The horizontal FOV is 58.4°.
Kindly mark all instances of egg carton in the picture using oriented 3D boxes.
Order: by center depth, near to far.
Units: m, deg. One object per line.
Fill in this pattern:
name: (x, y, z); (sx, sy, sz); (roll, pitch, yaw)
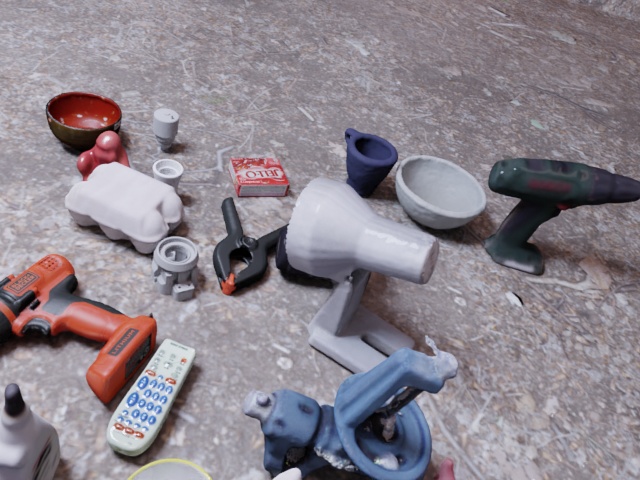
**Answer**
egg carton: (-0.272, -0.047, 0.810); (0.150, 0.069, 0.107); (23, 41, 4)

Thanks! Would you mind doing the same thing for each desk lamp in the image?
desk lamp: (0.050, 0.047, 0.721); (0.203, 0.213, 0.118); (31, 43, 13)

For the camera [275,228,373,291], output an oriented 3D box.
camera: (0.008, 0.003, 0.838); (0.137, 0.101, 0.143); (8, 42, -12)

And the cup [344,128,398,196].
cup: (0.073, -0.134, 1.016); (0.092, 0.095, 0.117); (-19, 54, -35)

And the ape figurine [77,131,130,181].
ape figurine: (-0.318, -0.122, 0.857); (0.077, 0.092, 0.076); (28, 42, 10)

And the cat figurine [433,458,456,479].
cat figurine: (0.159, 0.282, 0.581); (0.067, 0.118, 0.127); (-16, 52, -33)

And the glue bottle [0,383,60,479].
glue bottle: (-0.258, 0.177, 0.495); (0.037, 0.173, 0.078); (12, 42, -8)

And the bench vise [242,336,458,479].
bench vise: (0.035, 0.180, 0.568); (0.208, 0.220, 0.121); (1, 44, -20)

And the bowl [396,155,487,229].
bowl: (0.202, -0.072, 1.013); (0.167, 0.075, 0.167); (11, 42, -10)

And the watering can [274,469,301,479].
watering can: (0.019, 0.273, 0.481); (0.172, 0.194, 0.101); (24, 41, 5)

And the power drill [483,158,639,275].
power drill: (0.373, -0.044, 0.946); (0.229, 0.208, 0.075); (16, 41, -4)
